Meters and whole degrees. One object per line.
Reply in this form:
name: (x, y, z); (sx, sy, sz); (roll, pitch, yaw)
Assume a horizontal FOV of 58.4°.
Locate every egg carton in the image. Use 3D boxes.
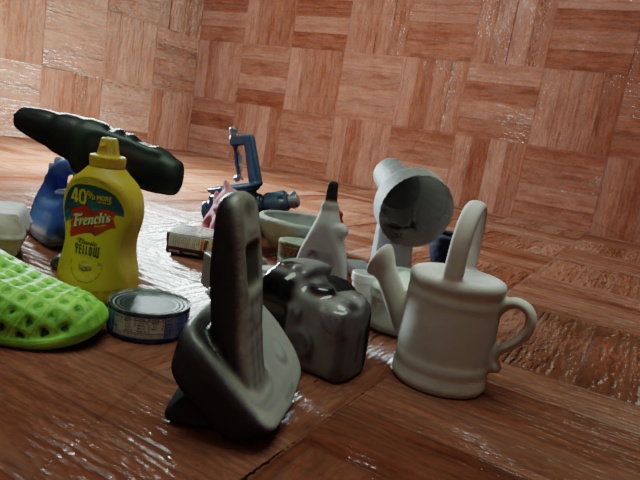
egg carton: (-0.456, -0.014, 0.781); (0.107, 0.069, 0.150); (5, 11, -23)

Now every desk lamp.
desk lamp: (0.120, -0.024, 0.939); (0.118, 0.213, 0.203); (6, 11, -15)

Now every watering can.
watering can: (0.133, 0.053, 0.595); (0.172, 0.194, 0.101); (10, 11, 3)

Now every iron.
iron: (-0.414, -0.075, 0.944); (0.257, 0.141, 0.119); (19, 14, 41)

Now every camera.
camera: (0.002, 0.073, 0.630); (0.142, 0.101, 0.137); (16, 12, 31)

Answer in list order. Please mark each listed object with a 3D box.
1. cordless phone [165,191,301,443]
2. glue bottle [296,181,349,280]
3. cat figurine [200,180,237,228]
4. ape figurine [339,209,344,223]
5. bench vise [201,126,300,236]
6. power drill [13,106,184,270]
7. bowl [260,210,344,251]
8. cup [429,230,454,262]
cordless phone: (-0.056, 0.050, 0.466); (0.094, 0.185, 0.147); (10, 11, 4)
glue bottle: (0.007, 0.003, 0.810); (0.078, 0.173, 0.037); (12, 11, 14)
cat figurine: (-0.189, -0.063, 1.145); (0.067, 0.118, 0.127); (3, 12, -30)
ape figurine: (0.025, -0.023, 1.189); (0.076, 0.092, 0.078); (11, 11, 8)
bench vise: (-0.145, -0.127, 1.246); (0.207, 0.220, 0.121); (7, 11, -10)
power drill: (-0.308, -0.062, 0.784); (0.229, 0.208, 0.075); (8, 11, -5)
bowl: (-0.039, -0.006, 1.089); (0.167, 0.075, 0.167); (9, 10, -1)
cup: (0.249, 0.035, 1.067); (0.118, 0.095, 0.091); (-2, 15, -46)
